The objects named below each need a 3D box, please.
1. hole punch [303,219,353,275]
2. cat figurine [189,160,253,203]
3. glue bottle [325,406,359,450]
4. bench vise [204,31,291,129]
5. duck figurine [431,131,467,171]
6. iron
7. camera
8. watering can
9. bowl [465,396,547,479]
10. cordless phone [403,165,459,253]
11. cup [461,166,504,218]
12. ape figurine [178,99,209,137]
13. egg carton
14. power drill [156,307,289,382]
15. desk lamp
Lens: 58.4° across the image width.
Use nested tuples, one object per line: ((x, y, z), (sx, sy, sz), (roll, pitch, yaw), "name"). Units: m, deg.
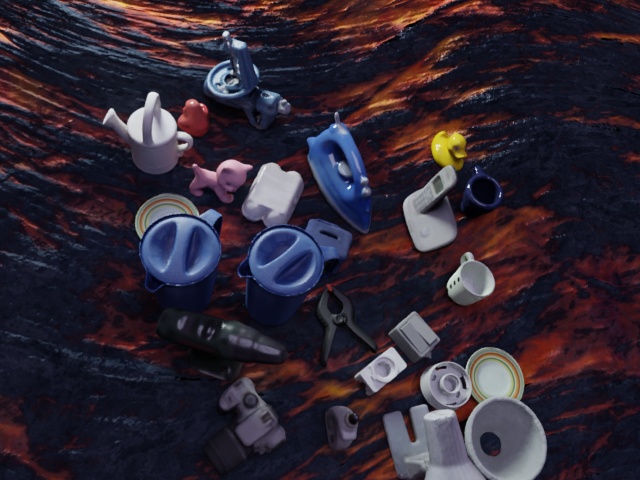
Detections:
((0.011, 0.004, 1.220), (0.108, 0.091, 0.101), (21, 64, -2), "hole punch")
((-0.211, -0.137, 1.221), (0.128, 0.117, 0.067), (11, 64, -7), "cat figurine")
((0.045, 0.333, 1.034), (0.037, 0.173, 0.078), (-2, 66, -12), "glue bottle")
((-0.156, -0.363, 1.278), (0.207, 0.219, 0.121), (12, 64, -7), "bench vise")
((0.322, -0.228, 1.395), (0.078, 0.086, 0.104), (-19, 71, -19), "duck figurine")
((0.067, -0.152, 1.274), (0.119, 0.141, 0.258), (-19, 71, -19), "iron")
((-0.148, 0.341, 1.029), (0.137, 0.100, 0.143), (-33, 77, -23), "camera")
((-0.355, -0.226, 1.188), (0.173, 0.194, 0.101), (-9, 68, -16), "watering can")
((0.352, 0.397, 1.126), (0.167, 0.074, 0.167), (5, 65, -10), "bowl")
((0.260, -0.067, 1.253), (0.094, 0.185, 0.147), (-11, 69, -16), "cordless phone")
((0.366, -0.105, 1.344), (0.092, 0.095, 0.117), (-4, 67, -14), "cup")
((-0.282, -0.281, 1.285), (0.078, 0.092, 0.076), (-24, 73, -21), "ape figurine")
((-0.101, -0.095, 1.253), (0.107, 0.069, 0.150), (22, 64, -2), "egg carton")
((-0.176, 0.192, 1.030), (0.229, 0.208, 0.075), (18, 64, -3), "power drill")
((0.204, 0.391, 1.019), (0.118, 0.213, 0.203), (-10, 69, -16), "desk lamp")
